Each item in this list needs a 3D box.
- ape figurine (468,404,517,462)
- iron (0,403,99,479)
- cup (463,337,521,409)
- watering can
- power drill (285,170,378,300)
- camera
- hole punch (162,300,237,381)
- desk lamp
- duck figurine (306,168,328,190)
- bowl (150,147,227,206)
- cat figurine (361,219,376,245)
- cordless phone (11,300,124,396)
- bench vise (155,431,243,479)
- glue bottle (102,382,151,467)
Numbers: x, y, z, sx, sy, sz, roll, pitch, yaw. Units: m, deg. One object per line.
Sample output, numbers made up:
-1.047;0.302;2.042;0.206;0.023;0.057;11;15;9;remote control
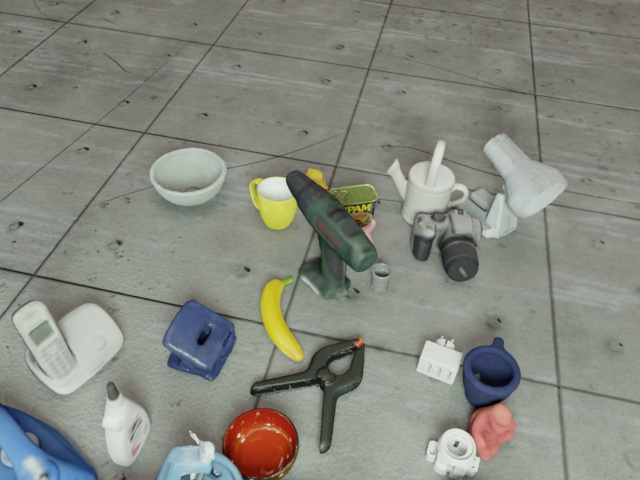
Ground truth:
0.271;0.288;0.891;0.078;0.092;0.076;-2;45;-6;ape figurine
-0.424;0.291;0.803;0.257;0.141;0.119;33;52;26;iron
0.277;0.227;0.950;0.091;0.095;0.118;18;47;13;cup
0.229;-0.126;1.226;0.173;0.194;0.101;0;45;-4;watering can
0.010;0.004;1.072;0.076;0.208;0.229;-30;54;-29;power drill
0.264;0.009;1.161;0.143;0.101;0.136;2;45;-2;camera
-0.201;0.168;0.977;0.101;0.091;0.109;15;46;11;hole punch
0.393;-0.103;1.202;0.118;0.214;0.202;-23;51;-24;desk lamp
-0.016;-0.122;1.281;0.078;0.086;0.104;-25;52;-26;duck figurine
-0.289;-0.129;1.276;0.167;0.075;0.167;2;45;-2;bowl
0.054;-0.015;1.157;0.128;0.118;0.067;-7;46;-11;cat figurine
-0.405;0.146;0.918;0.094;0.185;0.148;25;49;20;cordless phone
-0.189;0.331;0.726;0.208;0.220;0.121;-19;49;-21;bench vise
-0.286;0.256;0.826;0.037;0.173;0.078;9;45;6;glue bottle
